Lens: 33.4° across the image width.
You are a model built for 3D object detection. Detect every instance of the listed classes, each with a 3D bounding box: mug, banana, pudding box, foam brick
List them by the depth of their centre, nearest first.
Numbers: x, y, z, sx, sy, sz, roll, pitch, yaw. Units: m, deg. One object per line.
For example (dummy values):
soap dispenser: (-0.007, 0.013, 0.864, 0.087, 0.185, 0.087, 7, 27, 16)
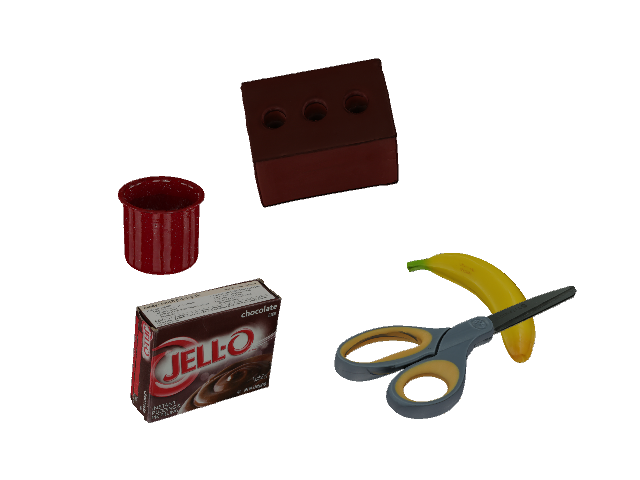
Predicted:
foam brick: (0.000, -0.058, 0.578, 0.078, 0.053, 0.051, -11, -25, 1)
pudding box: (-0.090, 0.084, 0.834, 0.113, 0.090, 0.039, -14, 39, -34)
banana: (0.172, 0.060, 1.113, 0.069, 0.037, 0.198, -37, 40, -10)
mug: (-0.180, -0.020, 1.177, 0.093, 0.081, 0.117, -12, 32, -29)

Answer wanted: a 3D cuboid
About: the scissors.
scissors: (0.110, 0.074, 0.726, 0.201, 0.016, 0.096, -9, 34, -17)
